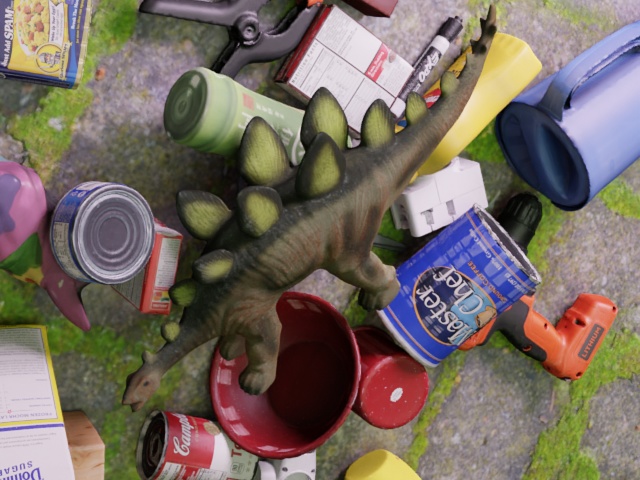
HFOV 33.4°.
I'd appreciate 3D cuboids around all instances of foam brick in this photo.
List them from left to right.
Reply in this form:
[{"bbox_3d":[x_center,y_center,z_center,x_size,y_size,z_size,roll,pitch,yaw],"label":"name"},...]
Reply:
[{"bbox_3d":[0.051,-0.258,1.010,0.051,0.053,0.078,24,93,-28],"label":"foam brick"}]

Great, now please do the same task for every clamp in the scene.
[{"bbox_3d":[-0.073,-0.182,0.980,0.171,0.039,0.120,-19,121,-17],"label":"clamp"}]

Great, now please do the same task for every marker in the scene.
[{"bbox_3d":[0.105,-0.176,1.073,0.020,0.020,0.121,38,85,-27],"label":"marker"}]

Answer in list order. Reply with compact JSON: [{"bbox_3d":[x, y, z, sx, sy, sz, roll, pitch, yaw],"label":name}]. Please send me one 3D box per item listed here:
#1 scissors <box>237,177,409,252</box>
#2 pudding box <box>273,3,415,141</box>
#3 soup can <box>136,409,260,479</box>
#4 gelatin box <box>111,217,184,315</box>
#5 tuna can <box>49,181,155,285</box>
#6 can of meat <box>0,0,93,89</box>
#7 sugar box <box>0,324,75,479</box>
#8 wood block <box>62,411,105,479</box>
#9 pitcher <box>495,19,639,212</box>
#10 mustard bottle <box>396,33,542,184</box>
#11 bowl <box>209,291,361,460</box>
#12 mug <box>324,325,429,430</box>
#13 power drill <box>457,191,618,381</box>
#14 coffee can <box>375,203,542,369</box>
[{"bbox_3d":[-0.007,0.001,1.066,0.201,0.016,0.096,32,90,-27],"label":"scissors"},{"bbox_3d":[0.024,-0.160,1.029,0.113,0.039,0.090,33,88,-26],"label":"pudding box"},{"bbox_3d":[-0.118,0.207,1.034,0.102,0.069,0.068,17,95,-28],"label":"soup can"},{"bbox_3d":[-0.155,0.020,0.960,0.030,0.089,0.073,7,100,-29],"label":"gelatin box"},{"bbox_3d":[-0.179,-0.006,0.887,0.085,0.034,0.086,-6,98,-46],"label":"tuna can"},{"bbox_3d":[-0.240,-0.180,0.892,0.083,0.058,0.102,6,101,-28],"label":"can of meat"},{"bbox_3d":[-0.266,0.151,0.897,0.093,0.176,0.048,-1,138,-24],"label":"sugar box"},{"bbox_3d":[-0.302,0.215,0.939,0.205,0.090,0.091,-2,103,-25],"label":"wood block"},{"bbox_3d":[0.312,-0.153,1.109,0.242,0.149,0.145,-36,103,-17],"label":"pitcher"},{"bbox_3d":[0.125,-0.121,1.051,0.191,0.096,0.058,-46,117,-8],"label":"mustard bottle"},{"bbox_3d":[-0.025,0.134,1.033,0.162,0.162,0.055,-59,149,-2],"label":"bowl"},{"bbox_3d":[0.048,0.141,1.087,0.117,0.082,0.093,9,98,-26],"label":"mug"},{"bbox_3d":[0.236,0.060,1.170,0.187,0.057,0.184,28,93,-25],"label":"power drill"},{"bbox_3d":[0.134,0.046,1.068,0.140,0.103,0.102,-41,118,14],"label":"coffee can"}]
